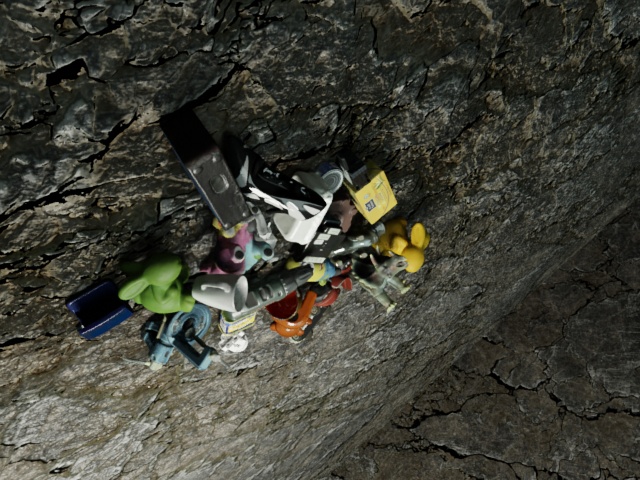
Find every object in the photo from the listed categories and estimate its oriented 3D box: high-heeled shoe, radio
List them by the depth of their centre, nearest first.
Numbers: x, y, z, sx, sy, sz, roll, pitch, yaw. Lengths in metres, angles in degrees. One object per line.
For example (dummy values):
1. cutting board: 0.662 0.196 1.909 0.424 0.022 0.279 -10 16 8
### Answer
1. radio: -0.213 -0.127 1.038 0.073 0.131 0.229 -33 146 -8
2. high-heeled shoe: -0.088 -0.129 1.125 0.145 0.086 0.248 -8 138 21

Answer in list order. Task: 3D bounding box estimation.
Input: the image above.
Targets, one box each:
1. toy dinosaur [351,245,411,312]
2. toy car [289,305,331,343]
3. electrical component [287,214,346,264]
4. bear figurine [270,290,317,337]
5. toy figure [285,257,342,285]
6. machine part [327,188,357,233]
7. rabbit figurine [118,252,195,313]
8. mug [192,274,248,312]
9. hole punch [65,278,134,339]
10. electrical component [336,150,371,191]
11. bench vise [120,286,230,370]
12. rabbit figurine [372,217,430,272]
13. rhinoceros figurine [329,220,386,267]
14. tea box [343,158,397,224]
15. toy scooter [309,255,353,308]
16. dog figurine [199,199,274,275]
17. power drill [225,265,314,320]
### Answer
1. toy dinosaur: 0.167 0.108 1.658 0.131 0.192 0.405 -43 -177 -7
2. toy car: -0.032 0.253 1.719 0.073 0.056 0.201 -1 131 -53
3. electrical component: -0.003 -0.004 1.357 0.115 0.058 0.134 7 125 -48
4. bear figurine: -0.083 0.219 1.597 0.195 0.120 0.132 109 -7 -74
5. toy figure: -0.020 0.083 1.515 0.180 0.082 0.089 7 122 -51
6. machine part: 0.012 -0.054 1.412 0.179 0.056 0.179 -25 144 -20
7. rabbit figurine: -0.348 0.075 1.154 0.159 0.121 0.170 0 148 -16
8. mug: -0.223 0.108 1.153 0.109 0.107 0.081 47 49 -70
9. hole punch: -0.466 0.162 1.161 0.142 0.092 0.115 -35 150 -16
10. electrical component: 0.077 -0.182 1.315 0.048 0.075 0.119 -37 143 -5
11. bench vise: -0.323 0.236 1.265 0.223 0.241 0.128 -56 143 -7
12. rabbit figurine: 0.261 0.021 1.639 0.162 0.173 0.121 -38 142 3
13. rhinoceros figurine: 0.097 0.002 1.515 0.190 0.112 0.073 -24 114 -2
14. tea box: 0.135 -0.128 1.437 0.098 0.068 0.169 -41 147 -1
15. toy scooter: 0.046 0.140 1.641 0.184 0.075 0.135 -50 147 -14
16. dog figurine: -0.210 0.019 1.243 0.108 0.191 0.219 -10 169 -36
17. power drill: -0.141 0.128 1.346 0.232 0.207 0.086 -26 99 -22
